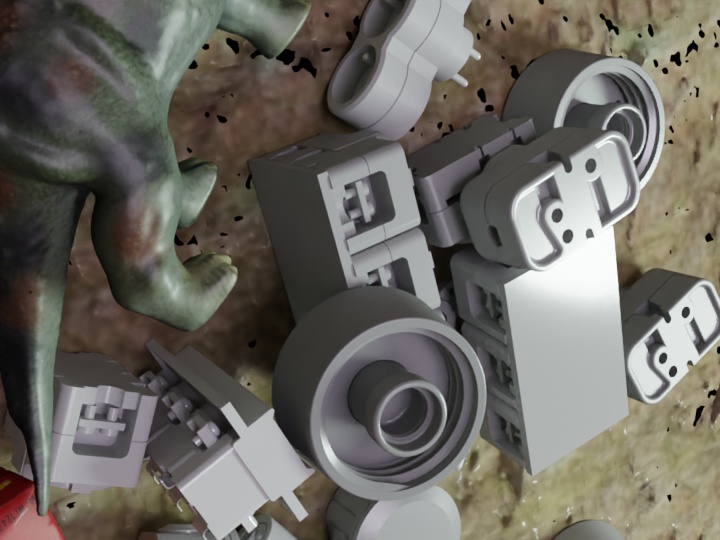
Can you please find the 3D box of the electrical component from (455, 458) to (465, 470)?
[{"bbox_3d":[0.031,0.088,0.683,0.077,0.066,0.047,18,91,-3],"label":"electrical component"}]

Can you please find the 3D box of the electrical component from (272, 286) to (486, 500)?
[{"bbox_3d":[0.014,0.067,0.561,0.108,0.060,0.108,-6,105,-21],"label":"electrical component"}]

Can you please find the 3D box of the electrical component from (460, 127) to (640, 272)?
[{"bbox_3d":[0.110,-0.044,0.640,0.095,0.059,0.053,-33,115,-22],"label":"electrical component"}]

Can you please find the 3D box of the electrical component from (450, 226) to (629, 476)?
[{"bbox_3d":[0.118,0.044,0.707,0.089,0.062,0.150,-27,122,-23],"label":"electrical component"}]

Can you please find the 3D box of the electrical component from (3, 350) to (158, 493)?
[{"bbox_3d":[-0.147,0.078,0.556,0.050,0.089,0.055,12,94,-32],"label":"electrical component"}]

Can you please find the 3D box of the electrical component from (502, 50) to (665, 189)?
[{"bbox_3d":[0.155,-0.092,0.717,0.108,0.060,0.108,-7,104,-30],"label":"electrical component"}]

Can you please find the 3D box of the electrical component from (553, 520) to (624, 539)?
[{"bbox_3d":[0.174,0.247,0.809,0.099,0.064,0.099,-7,112,-17],"label":"electrical component"}]

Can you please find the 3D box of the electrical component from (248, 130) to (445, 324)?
[{"bbox_3d":[0.000,0.000,0.627,0.062,0.089,0.150,-24,111,-24],"label":"electrical component"}]

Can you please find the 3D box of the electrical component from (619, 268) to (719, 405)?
[{"bbox_3d":[0.208,0.045,0.777,0.095,0.059,0.053,-41,117,-17],"label":"electrical component"}]

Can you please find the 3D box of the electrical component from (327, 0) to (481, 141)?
[{"bbox_3d":[0.043,-0.138,0.646,0.074,0.052,0.138,28,85,-32],"label":"electrical component"}]

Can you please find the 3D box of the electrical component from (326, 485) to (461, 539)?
[{"bbox_3d":[0.021,0.169,0.696,0.080,0.051,0.080,-7,103,-29],"label":"electrical component"}]

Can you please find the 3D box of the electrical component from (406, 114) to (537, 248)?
[{"bbox_3d":[0.070,-0.054,0.680,0.089,0.050,0.055,-30,114,-23],"label":"electrical component"}]

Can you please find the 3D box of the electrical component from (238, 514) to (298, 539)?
[{"bbox_3d":[-0.048,0.181,0.665,0.065,0.044,0.044,45,76,-24],"label":"electrical component"}]

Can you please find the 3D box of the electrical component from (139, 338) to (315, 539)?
[{"bbox_3d":[-0.085,0.091,0.577,0.063,0.121,0.078,-38,116,-16],"label":"electrical component"}]

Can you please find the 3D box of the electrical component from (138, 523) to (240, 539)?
[{"bbox_3d":[-0.098,0.183,0.614,0.051,0.080,0.080,5,97,-25],"label":"electrical component"}]
